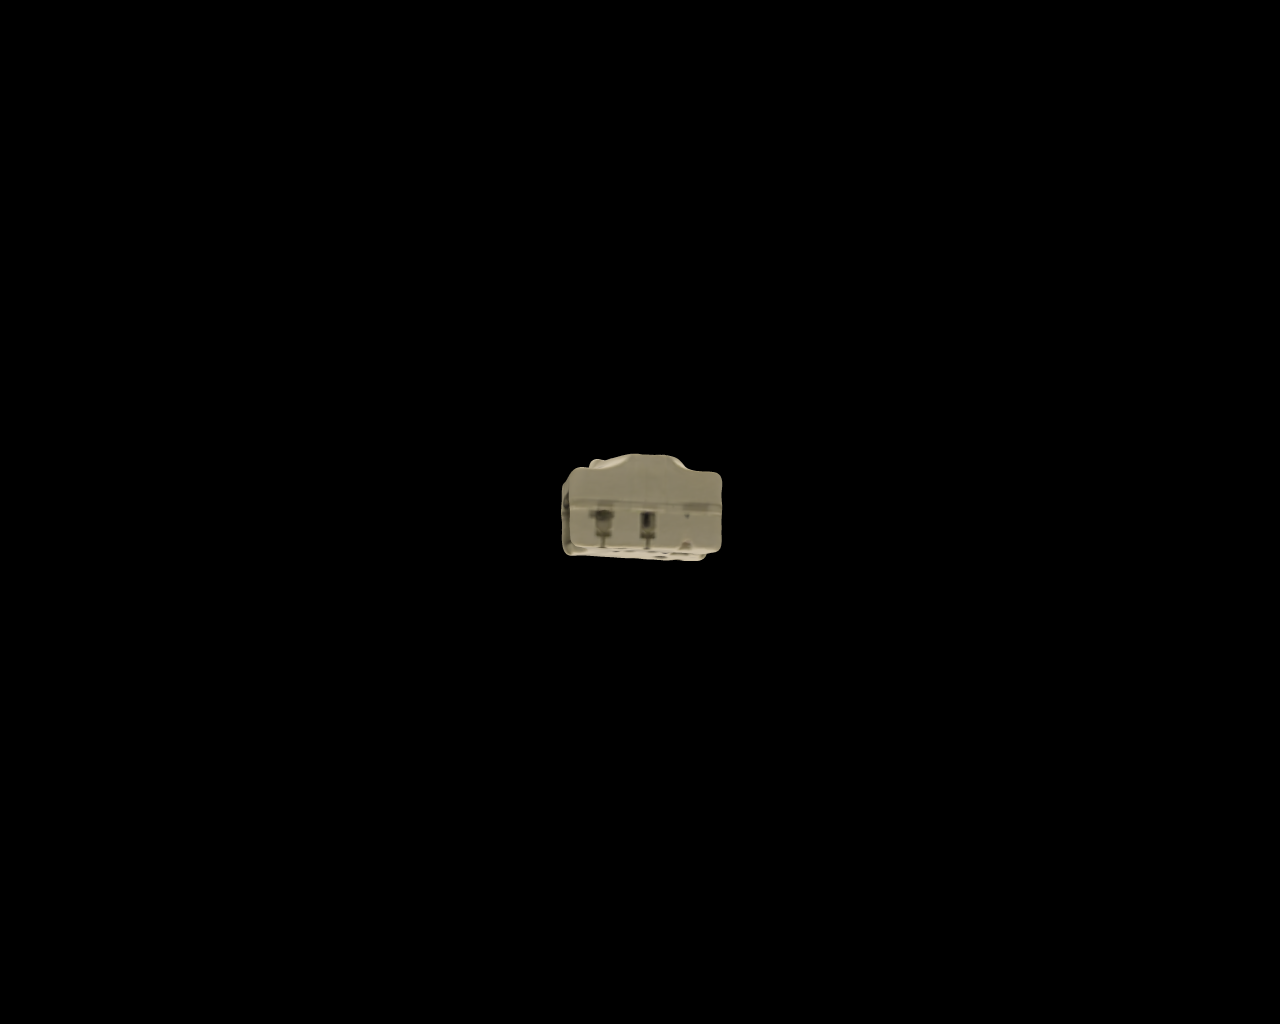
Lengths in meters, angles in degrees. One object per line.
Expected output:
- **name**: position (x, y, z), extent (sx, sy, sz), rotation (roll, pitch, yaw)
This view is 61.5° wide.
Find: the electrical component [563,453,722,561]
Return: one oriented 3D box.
- **electrical component**: position (0.001, -0.003, 0.650), extent (0.089, 0.055, 0.050), rotation (2, -11, -12)
